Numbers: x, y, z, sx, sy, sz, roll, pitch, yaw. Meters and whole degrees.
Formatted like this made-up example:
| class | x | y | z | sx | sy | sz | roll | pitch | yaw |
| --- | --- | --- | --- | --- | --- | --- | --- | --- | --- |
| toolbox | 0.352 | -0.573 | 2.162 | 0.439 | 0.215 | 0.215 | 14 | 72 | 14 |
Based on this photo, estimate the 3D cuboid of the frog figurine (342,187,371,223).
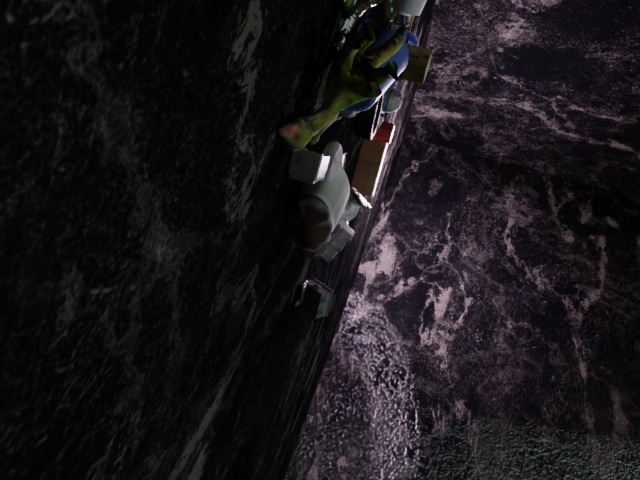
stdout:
| class | x | y | z | sx | sy | sz | roll | pitch | yaw |
| --- | --- | --- | --- | --- | --- | --- | --- | --- | --- |
| frog figurine | 0.070 | -0.090 | 1.646 | 0.158 | 0.122 | 0.139 | -38 | -173 | 12 |

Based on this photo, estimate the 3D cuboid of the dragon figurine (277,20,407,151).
| class | x | y | z | sx | sy | sz | roll | pitch | yaw |
| --- | --- | --- | --- | --- | --- | --- | --- | --- | --- |
| dragon figurine | 0.043 | -0.287 | 1.006 | 0.238 | 0.122 | 0.418 | -41 | -175 | 40 |

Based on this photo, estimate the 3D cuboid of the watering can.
| class | x | y | z | sx | sy | sz | roll | pitch | yaw |
| --- | --- | --- | --- | --- | --- | --- | --- | --- | --- |
| watering can | 0.004 | -0.060 | 1.198 | 0.339 | 0.104 | 0.229 | 96 | 15 | -44 |
